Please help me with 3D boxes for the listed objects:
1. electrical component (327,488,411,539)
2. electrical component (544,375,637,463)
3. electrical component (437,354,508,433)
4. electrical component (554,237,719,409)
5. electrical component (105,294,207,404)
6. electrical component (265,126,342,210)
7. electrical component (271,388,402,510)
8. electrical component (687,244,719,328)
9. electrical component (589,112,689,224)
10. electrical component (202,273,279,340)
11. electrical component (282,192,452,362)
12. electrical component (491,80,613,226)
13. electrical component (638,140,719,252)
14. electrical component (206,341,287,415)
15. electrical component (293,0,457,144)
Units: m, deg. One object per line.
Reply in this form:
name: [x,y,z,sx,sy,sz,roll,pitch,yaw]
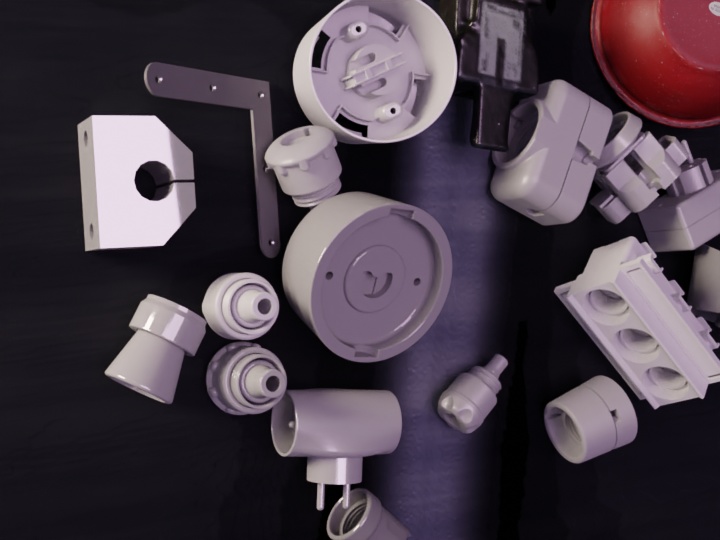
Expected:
electrical component: [0.007,0.176,0.728,0.046,0.040,0.040,43,71,-25]
electrical component: [0.171,0.113,0.806,0.047,0.055,0.055,-21,98,-22]
electrical component: [0.085,0.086,0.773,0.061,0.035,0.035,-47,108,-23]
electrical component: [0.219,0.039,0.826,0.121,0.079,0.063,49,47,-17]
electrical component: [-0.124,0.049,0.661,0.045,0.045,0.055,30,75,-23]
electrical component: [-0.032,-0.061,0.714,0.048,0.048,0.062,-35,123,-24]
electrical component: [-0.017,0.119,0.714,0.077,0.044,0.079,3,87,-27]
electrical component: [0.311,0.019,0.858,0.099,0.099,0.064,18,86,-26]
electrical component: [0.203,-0.083,0.824,0.078,0.058,0.057,-44,105,2]
electrical component: [-0.072,0.023,0.679,0.043,0.062,0.043,1,88,-27]
electrical component: [0.000,0.000,0.712,0.108,0.060,0.108,-13,115,-29]
electrical component: [0.138,-0.088,0.794,0.059,0.054,0.095,26,77,-24]
electrical component: [0.266,-0.066,0.863,0.083,0.047,0.075,-28,101,-25]
electrical component: [-0.067,0.070,0.680,0.048,0.062,0.048,1,88,-27]
electrical component: [0.007,-0.133,0.723,0.099,0.064,0.099,1,88,-27]
